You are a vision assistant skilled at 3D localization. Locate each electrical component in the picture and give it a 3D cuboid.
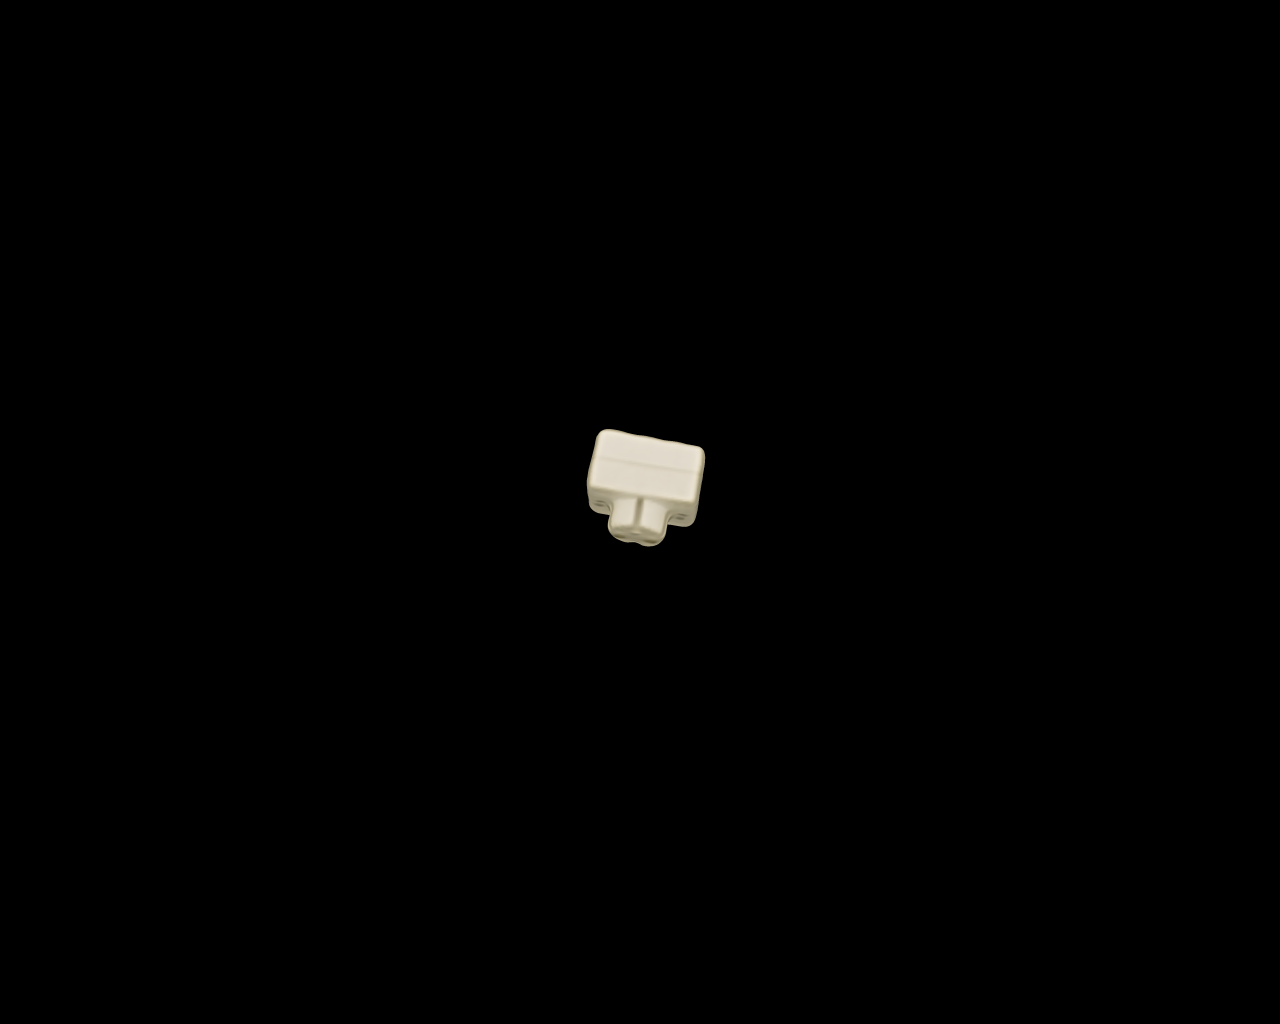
[{"bbox_3d":[0.001,-0.003,0.650,0.066,0.077,0.047,10,-20,3],"label":"electrical component"}]
